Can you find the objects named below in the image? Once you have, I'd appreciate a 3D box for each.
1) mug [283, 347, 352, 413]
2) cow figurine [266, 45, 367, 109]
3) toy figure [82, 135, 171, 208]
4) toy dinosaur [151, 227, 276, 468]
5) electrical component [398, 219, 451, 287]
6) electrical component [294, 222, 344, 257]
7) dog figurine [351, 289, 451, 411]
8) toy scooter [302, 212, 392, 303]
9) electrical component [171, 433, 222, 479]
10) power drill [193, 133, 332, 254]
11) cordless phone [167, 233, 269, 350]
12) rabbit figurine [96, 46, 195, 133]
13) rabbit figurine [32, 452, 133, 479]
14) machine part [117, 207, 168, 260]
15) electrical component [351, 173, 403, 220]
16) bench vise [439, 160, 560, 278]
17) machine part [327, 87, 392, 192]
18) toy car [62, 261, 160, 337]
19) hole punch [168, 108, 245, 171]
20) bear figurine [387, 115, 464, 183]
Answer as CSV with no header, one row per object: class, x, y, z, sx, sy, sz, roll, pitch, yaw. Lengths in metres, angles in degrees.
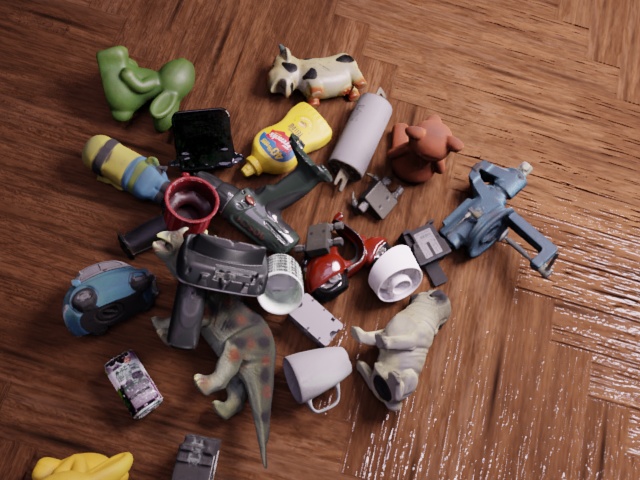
mug,0.004,0.236,0.930,0.107,0.080,0.109,-19,72,-19
cow figurine,-0.016,-0.338,1.101,0.195,0.085,0.127,-14,74,-14
toy figure,-0.352,-0.131,0.996,0.180,0.089,0.082,32,66,6
toy dinosaur,-0.153,0.164,0.921,0.192,0.131,0.405,-38,87,-15
electrical component,0.209,0.029,1.034,0.075,0.047,0.119,-20,75,-11
electrical component,-0.002,-0.003,0.973,0.094,0.021,0.063,-12,51,19
dog figurine,0.171,0.192,0.961,0.190,0.121,0.172,-18,109,-29
toy scooter,0.035,0.023,1.001,0.184,0.075,0.135,-31,76,-16
electrical component,-0.195,0.364,0.837,0.058,0.134,0.115,14,69,-2
power drill,-0.097,-0.099,0.989,0.207,0.086,0.232,-44,90,6
cordless phone,-0.161,0.087,0.848,0.146,0.089,0.184,13,81,-19
rabbit figurine,-0.324,-0.297,1.034,0.170,0.121,0.159,-11,81,-7
rabbit figurine,-0.359,0.379,0.796,0.162,0.173,0.122,-6,70,-4
machine part,-0.300,-0.011,0.992,0.139,0.039,0.084,-22,82,-16
electrical component,0.109,-0.085,1.061,0.078,0.045,0.102,42,74,-23
bench vise,0.359,-0.032,1.021,0.224,0.128,0.241,-38,63,-8
machine part,0.081,-0.205,1.074,0.079,0.079,0.243,25,73,1
toy car,-0.367,0.086,0.924,0.162,0.109,0.103,-27,60,-22
hole punch,-0.225,-0.193,1.042,0.142,0.092,0.115,-7,101,-11
bear figurine,0.198,-0.189,1.021,0.120,0.195,0.132,13,71,1
